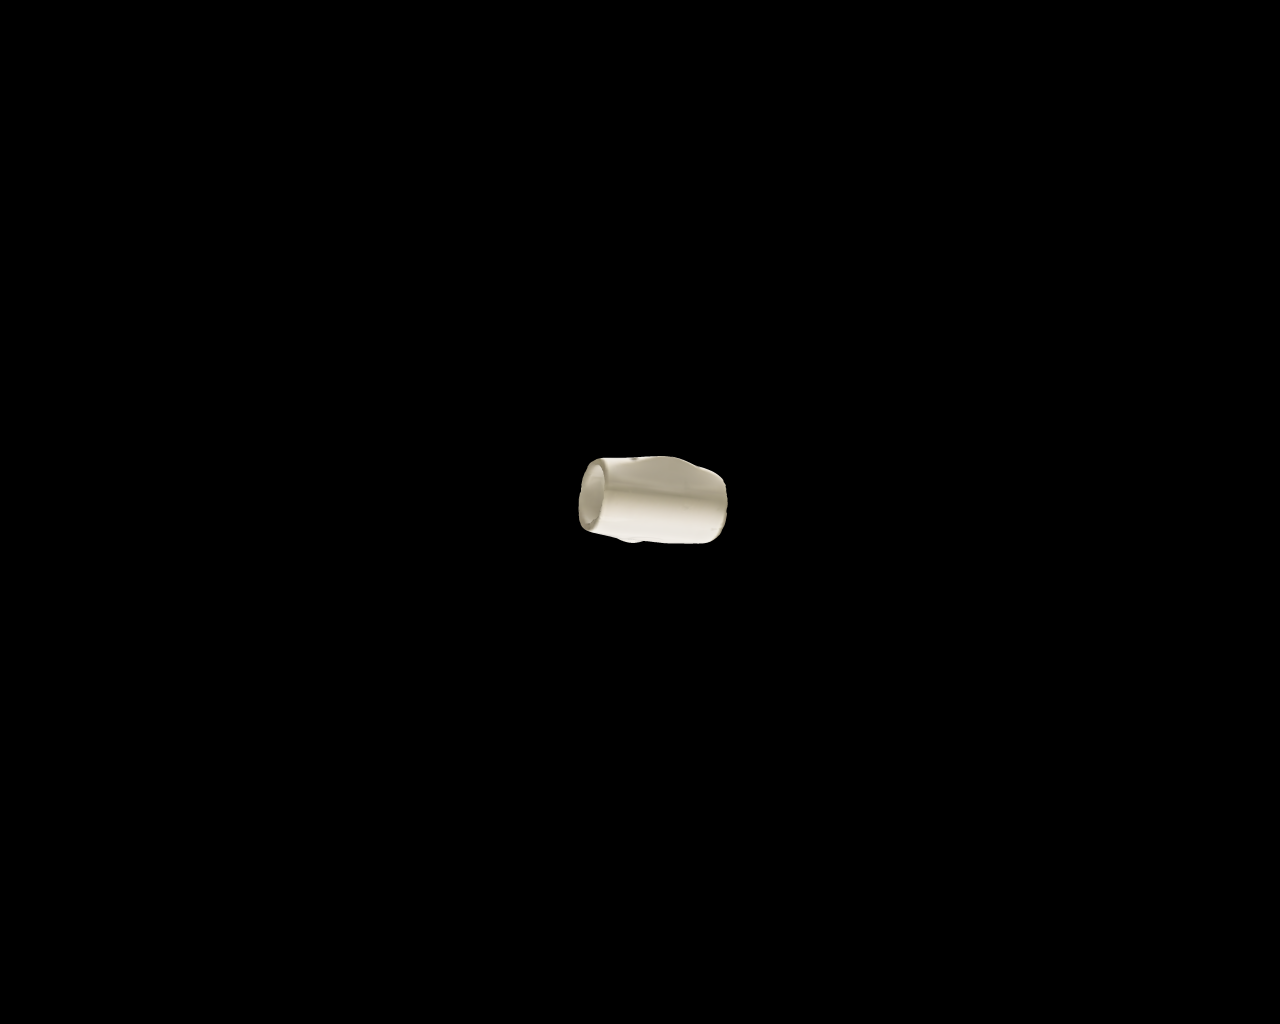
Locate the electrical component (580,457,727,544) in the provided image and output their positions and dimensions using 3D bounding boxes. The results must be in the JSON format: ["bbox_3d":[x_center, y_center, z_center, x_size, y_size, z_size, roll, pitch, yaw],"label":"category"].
[{"bbox_3d":[0.001,-0.003,0.650,0.077,0.043,0.079,6,-15,-22],"label":"electrical component"}]
